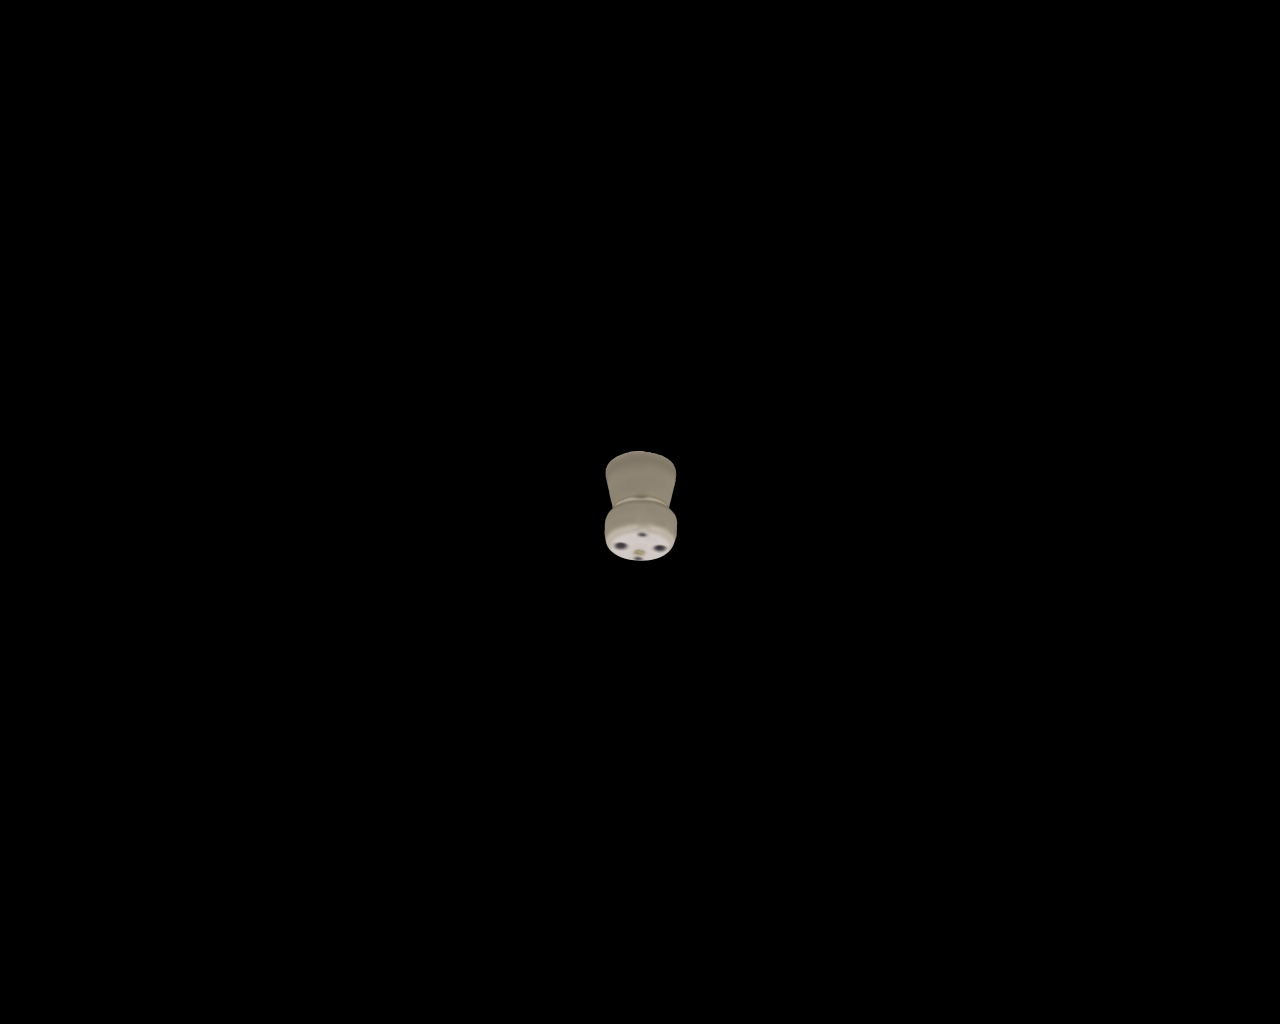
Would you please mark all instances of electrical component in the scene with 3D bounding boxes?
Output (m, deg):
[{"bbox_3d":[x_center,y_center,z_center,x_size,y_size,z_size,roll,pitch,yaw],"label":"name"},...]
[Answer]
[{"bbox_3d":[0.001,-0.003,0.650,0.045,0.055,0.044,0,-32,0],"label":"electrical component"}]
